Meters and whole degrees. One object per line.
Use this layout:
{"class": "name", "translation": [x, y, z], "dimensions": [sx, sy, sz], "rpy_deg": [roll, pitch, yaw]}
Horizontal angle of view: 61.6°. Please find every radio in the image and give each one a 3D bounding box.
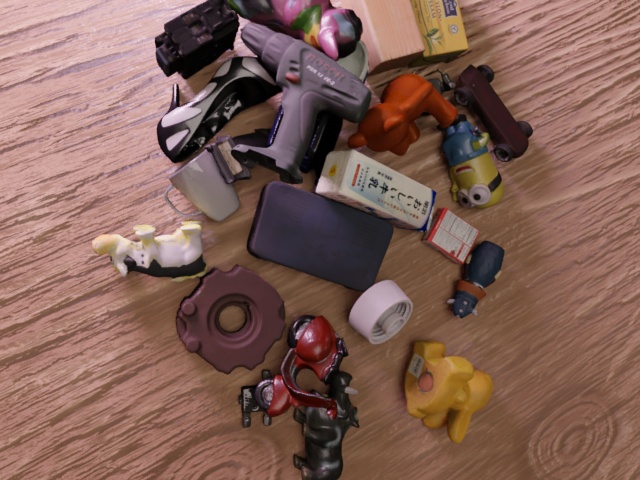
{"class": "radio", "translation": [-0.002, -0.003, 0.913], "dimensions": [0.229, 0.073, 0.131], "rpy_deg": [19, 85, -13]}

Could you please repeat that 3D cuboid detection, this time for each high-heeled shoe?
{"class": "high-heeled shoe", "translation": [-0.140, -0.205, 0.860], "dimensions": [0.249, 0.086, 0.145], "rpy_deg": [-9, 71, 1]}

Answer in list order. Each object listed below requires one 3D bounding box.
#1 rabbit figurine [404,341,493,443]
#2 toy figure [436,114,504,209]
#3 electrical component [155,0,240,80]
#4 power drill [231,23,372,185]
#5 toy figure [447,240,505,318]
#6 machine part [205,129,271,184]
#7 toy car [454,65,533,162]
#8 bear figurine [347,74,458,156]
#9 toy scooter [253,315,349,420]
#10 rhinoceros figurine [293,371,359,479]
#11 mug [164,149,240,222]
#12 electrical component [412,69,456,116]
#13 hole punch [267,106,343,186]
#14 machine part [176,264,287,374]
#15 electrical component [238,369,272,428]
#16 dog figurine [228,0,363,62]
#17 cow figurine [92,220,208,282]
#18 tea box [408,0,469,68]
{"class": "rabbit figurine", "translation": [0.243, 0.273, 0.960], "dimensions": [0.173, 0.122, 0.162], "rpy_deg": [14, 88, -34]}
{"class": "toy figure", "translation": [0.282, -0.144, 0.995], "dimensions": [0.089, 0.082, 0.180], "rpy_deg": [-21, 92, -14]}
{"class": "electrical component", "translation": [-0.195, -0.310, 0.841], "dimensions": [0.134, 0.115, 0.058], "rpy_deg": [-36, 95, -11]}
{"class": "power drill", "translation": [-0.055, -0.199, 0.807], "dimensions": [0.232, 0.086, 0.207], "rpy_deg": [25, 75, 4]}
{"class": "toy figure", "translation": [0.292, 0.077, 1.004], "dimensions": [0.057, 0.064, 0.154], "rpy_deg": [35, 83, -51]}
{"class": "machine part", "translation": [-0.121, -0.143, 0.867], "dimensions": [0.084, 0.039, 0.139], "rpy_deg": [56, 43, -8]}
{"class": "toy car", "translation": [0.328, -0.240, 1.024], "dimensions": [0.202, 0.053, 0.089], "rpy_deg": [47, 73, -15]}
{"class": "bear figurine", "translation": [0.136, -0.189, 0.886], "dimensions": [0.131, 0.120, 0.196], "rpy_deg": [48, 42, -22]}
{"class": "toy scooter", "translation": [-0.011, 0.216, 0.870], "dimensions": [0.135, 0.075, 0.184], "rpy_deg": [22, 68, 25]}
{"class": "rhinoceros figurine", "translation": [0.014, 0.317, 0.909], "dimensions": [0.112, 0.073, 0.190], "rpy_deg": [9, 87, -15]}
{"class": "mug", "translation": [-0.186, -0.075, 0.859], "dimensions": [0.109, 0.081, 0.107], "rpy_deg": [-41, 106, -6]}
{"class": "electrical component", "translation": [0.198, -0.271, 0.991], "dimensions": [0.102, 0.045, 0.078], "rpy_deg": [-6, 89, -16]}
{"class": "hole punch", "translation": [-0.022, -0.176, 0.898], "dimensions": [0.092, 0.115, 0.142], "rpy_deg": [15, 80, 14]}
{"class": "machine part", "translation": [-0.142, 0.128, 0.877], "dimensions": [0.179, 0.056, 0.179], "rpy_deg": [0, 89, -18]}
{"class": "electrical component", "translation": [-0.105, 0.265, 0.902], "dimensions": [0.063, 0.021, 0.094], "rpy_deg": [0, 89, -16]}
{"class": "dog figurine", "translation": [-0.040, -0.354, 0.862], "dimensions": [0.191, 0.108, 0.219], "rpy_deg": [-21, 78, -13]}
{"class": "cow figurine", "translation": [-0.263, 0.024, 0.840], "dimensions": [0.167, 0.068, 0.098], "rpy_deg": [-8, 104, -15]}
{"class": "tea box", "translation": [0.198, -0.412, 0.983], "dimensions": [0.098, 0.068, 0.169], "rpy_deg": [-16, 92, -15]}
